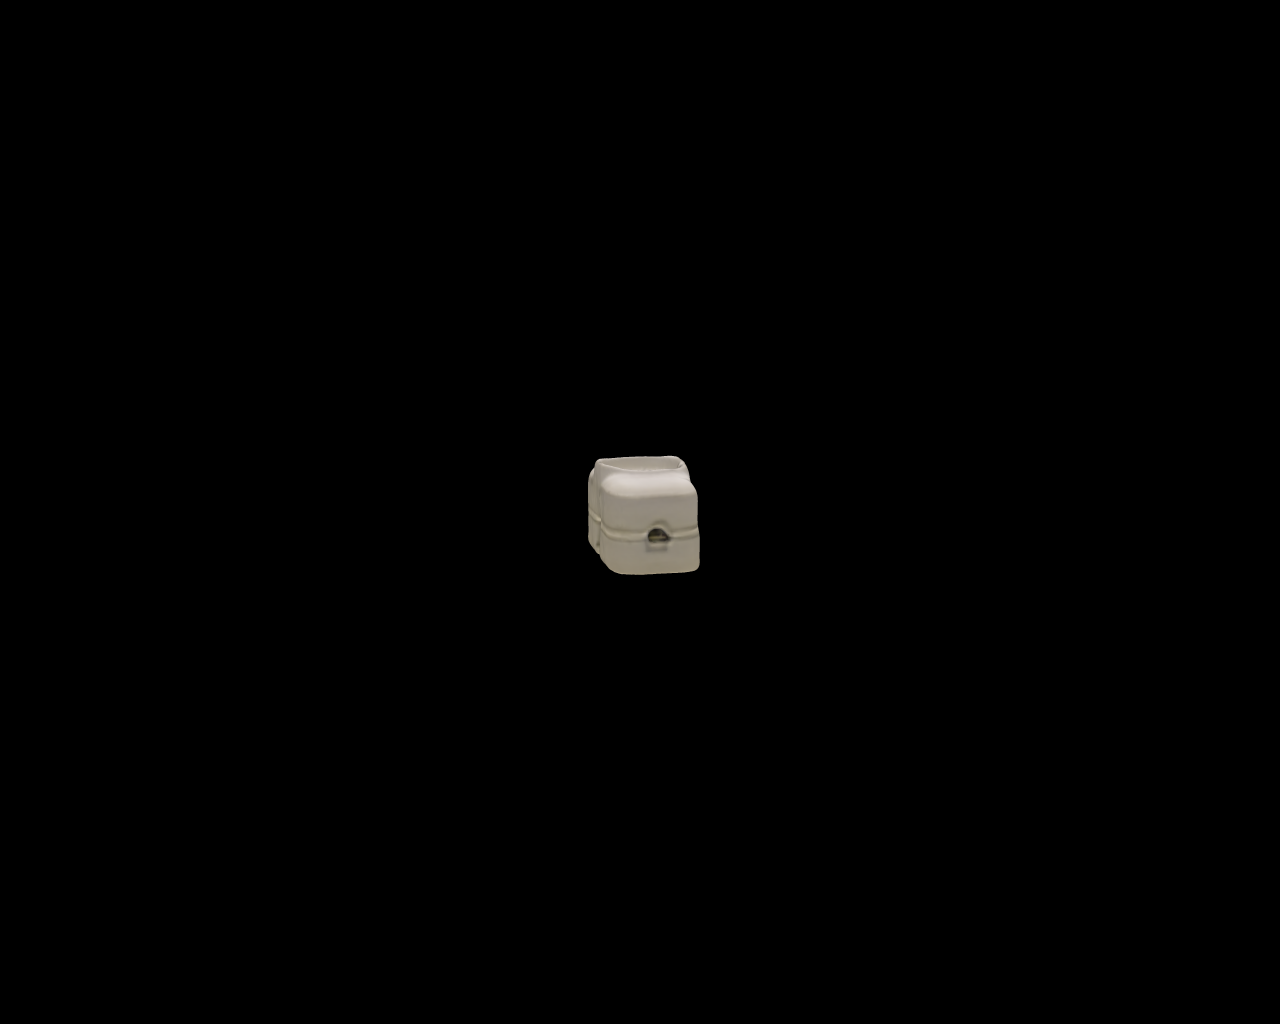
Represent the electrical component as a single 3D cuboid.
[{"bbox_3d":[0.001,-0.003,0.650,0.054,0.059,0.095,-2,12,-11],"label":"electrical component"}]
